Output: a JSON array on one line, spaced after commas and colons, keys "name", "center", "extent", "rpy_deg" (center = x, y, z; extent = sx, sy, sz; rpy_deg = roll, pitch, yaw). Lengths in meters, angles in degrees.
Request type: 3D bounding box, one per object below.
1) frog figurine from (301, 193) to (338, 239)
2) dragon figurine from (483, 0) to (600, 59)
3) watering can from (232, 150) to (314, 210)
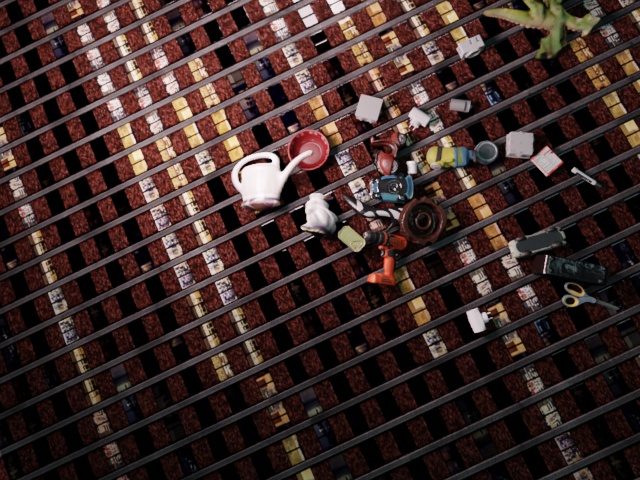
[{"name": "frog figurine", "center": [0.006, -0.097, 1.919], "extent": [0.136, 0.122, 0.161], "rpy_deg": [21, 74, -25]}, {"name": "dragon figurine", "center": [0.845, -0.808, 1.958], "extent": [0.410, 0.122, 0.243], "rpy_deg": [-13, 89, 4]}, {"name": "watering can", "center": [-0.184, -0.227, 1.943], "extent": [0.347, 0.103, 0.226], "rpy_deg": [-5, 80, 23]}]
